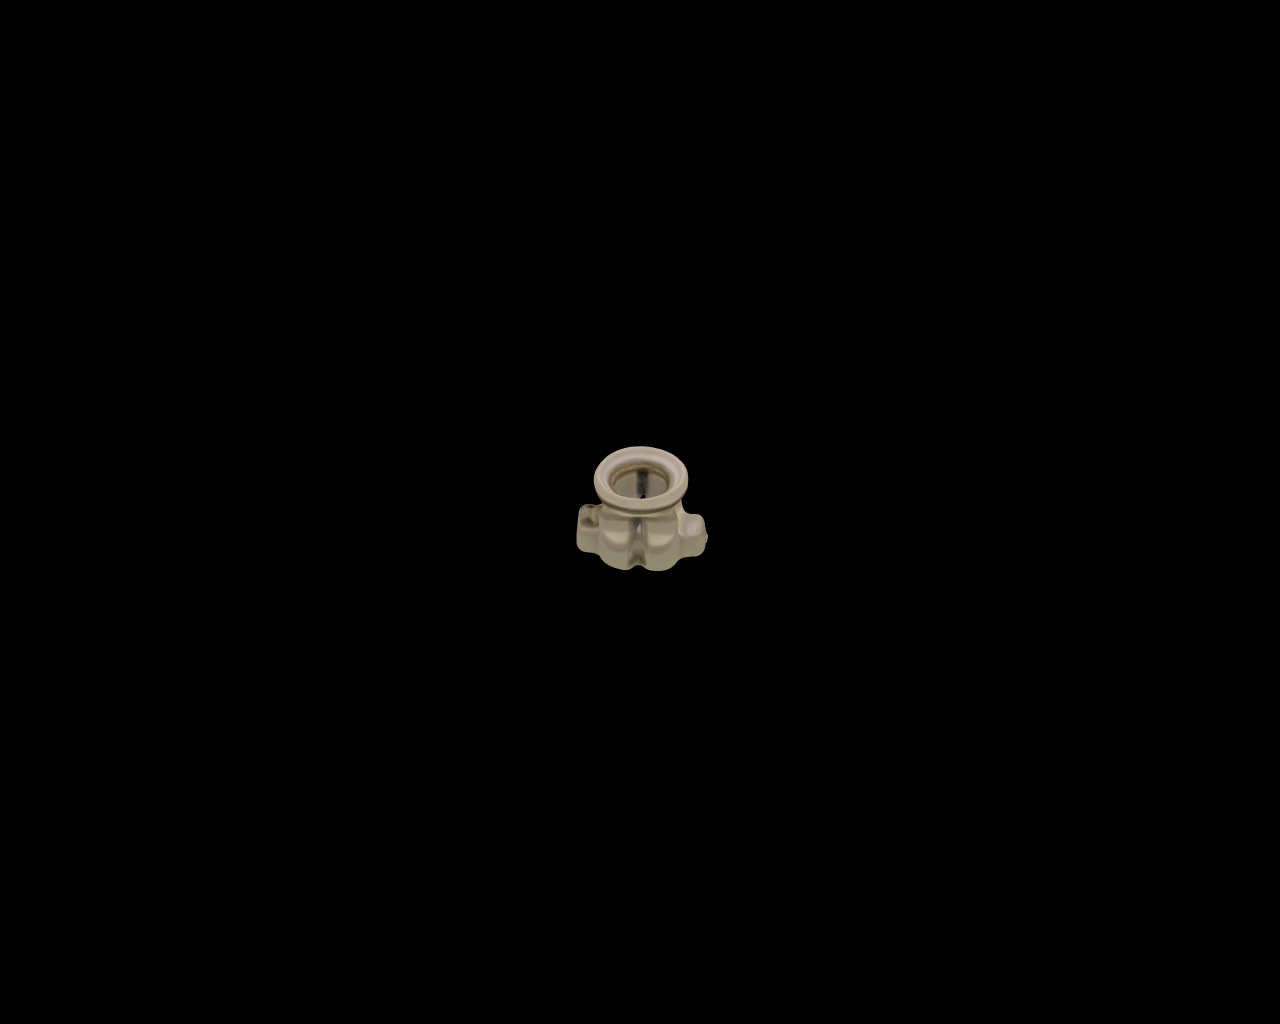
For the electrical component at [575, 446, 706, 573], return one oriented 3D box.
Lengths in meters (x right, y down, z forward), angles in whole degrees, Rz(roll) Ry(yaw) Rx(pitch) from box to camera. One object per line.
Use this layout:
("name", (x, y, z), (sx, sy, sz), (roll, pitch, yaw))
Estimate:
("electrical component", (0.001, -0.003, 0.650), (0.078, 0.056, 0.058), (4, 40, 4))
